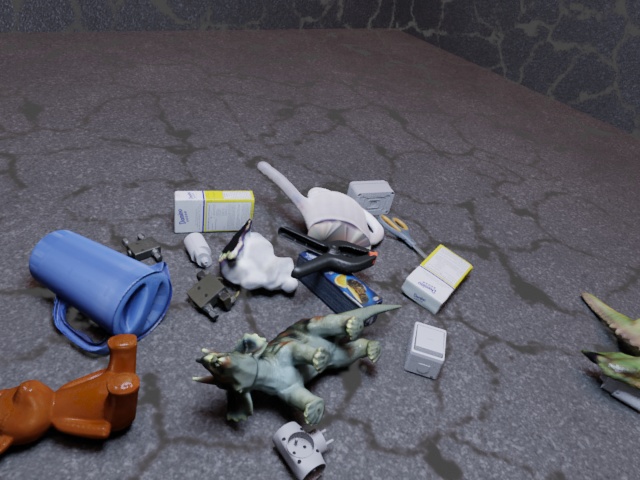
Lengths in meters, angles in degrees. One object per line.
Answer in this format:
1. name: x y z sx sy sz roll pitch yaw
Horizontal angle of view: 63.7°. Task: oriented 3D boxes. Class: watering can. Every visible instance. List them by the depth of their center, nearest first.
1. watering can: 0.004 -0.061 1.203 0.346 0.102 0.229 23 30 -16

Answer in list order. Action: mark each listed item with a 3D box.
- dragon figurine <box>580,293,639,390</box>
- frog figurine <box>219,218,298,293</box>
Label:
1. dragon figurine: 0.615 0.210 0.994 0.243 0.120 0.415 -1 19 -28
2. frog figurine: -0.122 0.055 1.062 0.158 0.121 0.140 42 19 -19
